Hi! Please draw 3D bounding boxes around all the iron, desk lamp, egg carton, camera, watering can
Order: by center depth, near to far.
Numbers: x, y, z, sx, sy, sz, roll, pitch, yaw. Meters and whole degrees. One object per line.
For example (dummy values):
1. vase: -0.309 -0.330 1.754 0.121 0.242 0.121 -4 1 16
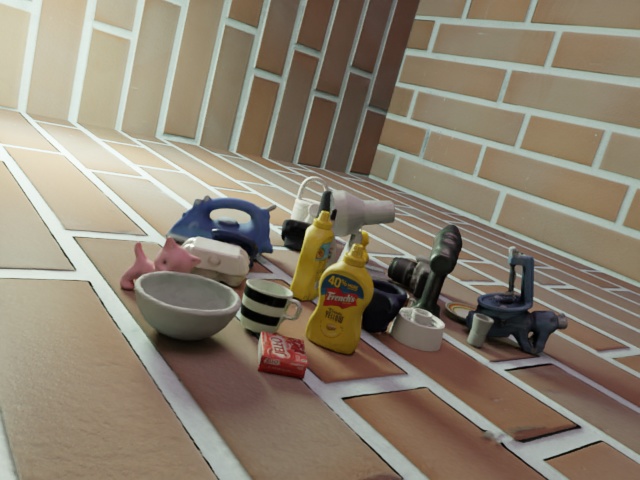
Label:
1. egg carton: -0.222 0.044 1.198 0.150 0.069 0.107 13 13 -10
2. iron: -0.233 -0.044 1.396 0.259 0.141 0.118 12 13 -15
3. desk lamp: 0.103 -0.014 1.506 0.203 0.213 0.118 14 13 -9
4. camera: 0.261 0.084 1.531 0.136 0.101 0.143 21 14 24
5. watering can: -0.026 -0.093 1.725 0.101 0.194 0.172 7 15 -32

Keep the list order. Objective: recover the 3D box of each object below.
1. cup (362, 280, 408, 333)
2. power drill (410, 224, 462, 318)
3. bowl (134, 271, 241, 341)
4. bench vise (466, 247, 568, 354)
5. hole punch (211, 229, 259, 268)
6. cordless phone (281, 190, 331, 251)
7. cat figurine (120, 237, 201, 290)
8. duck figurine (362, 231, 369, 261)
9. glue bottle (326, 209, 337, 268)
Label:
1. cup: 0.124 0.142 1.141 0.092 0.095 0.117 12 14 -16
2. power drill: 0.280 0.074 1.356 0.075 0.208 0.230 18 13 10
3. bowl: -0.214 0.113 0.909 0.167 0.075 0.167 15 13 -3
4. bench vise: 0.456 0.132 1.296 0.208 0.220 0.121 12 13 -13
5. hole punch: -0.197 0.017 1.296 0.108 0.091 0.101 16 13 2
6. cordless phone: -0.025 -0.060 1.609 0.147 0.185 0.094 14 13 -7
7. cat figurine: -0.282 0.044 1.021 0.127 0.118 0.067 19 14 16
8. duck figurine: 0.114 0.016 1.677 0.077 0.086 0.105 20 14 16
9. glue bottle: 0.013 0.005 1.408 0.078 0.173 0.037 6 16 -37
